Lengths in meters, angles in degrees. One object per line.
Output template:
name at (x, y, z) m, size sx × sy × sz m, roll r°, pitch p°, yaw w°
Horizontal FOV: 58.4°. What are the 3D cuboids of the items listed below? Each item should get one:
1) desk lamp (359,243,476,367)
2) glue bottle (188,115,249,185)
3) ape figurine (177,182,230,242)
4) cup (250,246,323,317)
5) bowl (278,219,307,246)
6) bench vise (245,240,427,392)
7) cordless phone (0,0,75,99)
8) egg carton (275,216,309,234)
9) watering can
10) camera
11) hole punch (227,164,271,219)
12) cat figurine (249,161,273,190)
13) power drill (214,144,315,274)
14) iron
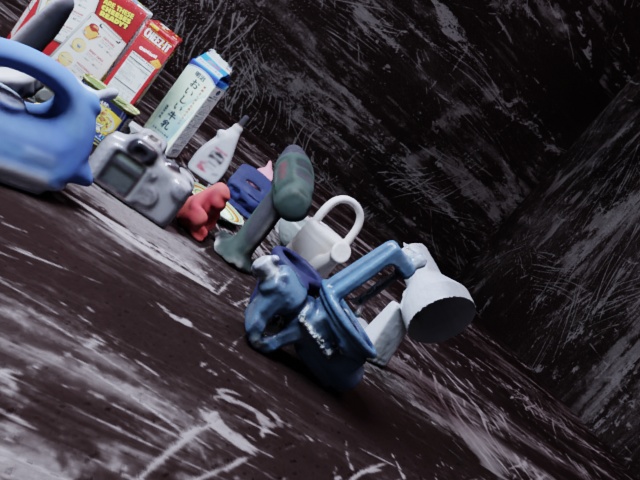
desk lamp at (0.144, 0.119, 1.008) m, size 0.118 × 0.213 × 0.202 m, roll 33°, pitch 11°, yaw -38°
glue bottle at (-0.215, -0.209, 1.277) m, size 0.078 × 0.173 × 0.037 m, roll 35°, pitch 10°, yaw -30°
ape figurine at (-0.180, -0.052, 0.919) m, size 0.076 × 0.092 × 0.078 m, roll 44°, pitch 10°, yaw 25°
cup at (-0.052, 0.074, 0.811) m, size 0.092 × 0.095 × 0.117 m, roll 36°, pitch 10°, yaw -20°
bowl at (-0.034, 0.008, 1.266) m, size 0.167 × 0.074 × 0.167 m, roll 39°, pitch 9°, yaw -7°
bench vise at (0.023, 0.074, 0.722) m, size 0.208 × 0.219 × 0.121 m, roll 33°, pitch 11°, yaw -36°
cordless phone at (-0.376, -0.232, 0.707) m, size 0.094 × 0.185 × 0.147 m, roll 35°, pitch 10°, yaw -29°
egg carton at (-0.085, -0.059, 1.401) m, size 0.108 × 0.069 × 0.150 m, roll 29°, pitch 14°, yaw -50°
watering can at (0.012, 0.005, 1.088) m, size 0.101 × 0.194 × 0.172 m, roll 30°, pitch 13°, yaw -45°
camera at (-0.257, -0.110, 0.863) m, size 0.143 × 0.100 × 0.136 m, roll 37°, pitch 9°, yaw -17°
hole punch at (-0.156, -0.107, 1.281) m, size 0.109 × 0.091 × 0.101 m, roll 38°, pitch 9°, yaw -10°
cat figurine at (-0.147, -0.141, 1.398) m, size 0.067 × 0.117 × 0.127 m, roll 37°, pitch 9°, yaw -14°
power drill at (-0.085, -0.056, 0.950) m, size 0.076 × 0.208 × 0.229 m, roll 36°, pitch 10°, yaw -22°
iron at (-0.341, -0.153, 0.599) m, size 0.118 × 0.141 × 0.259 m, roll 45°, pitch 11°, yaw 32°
